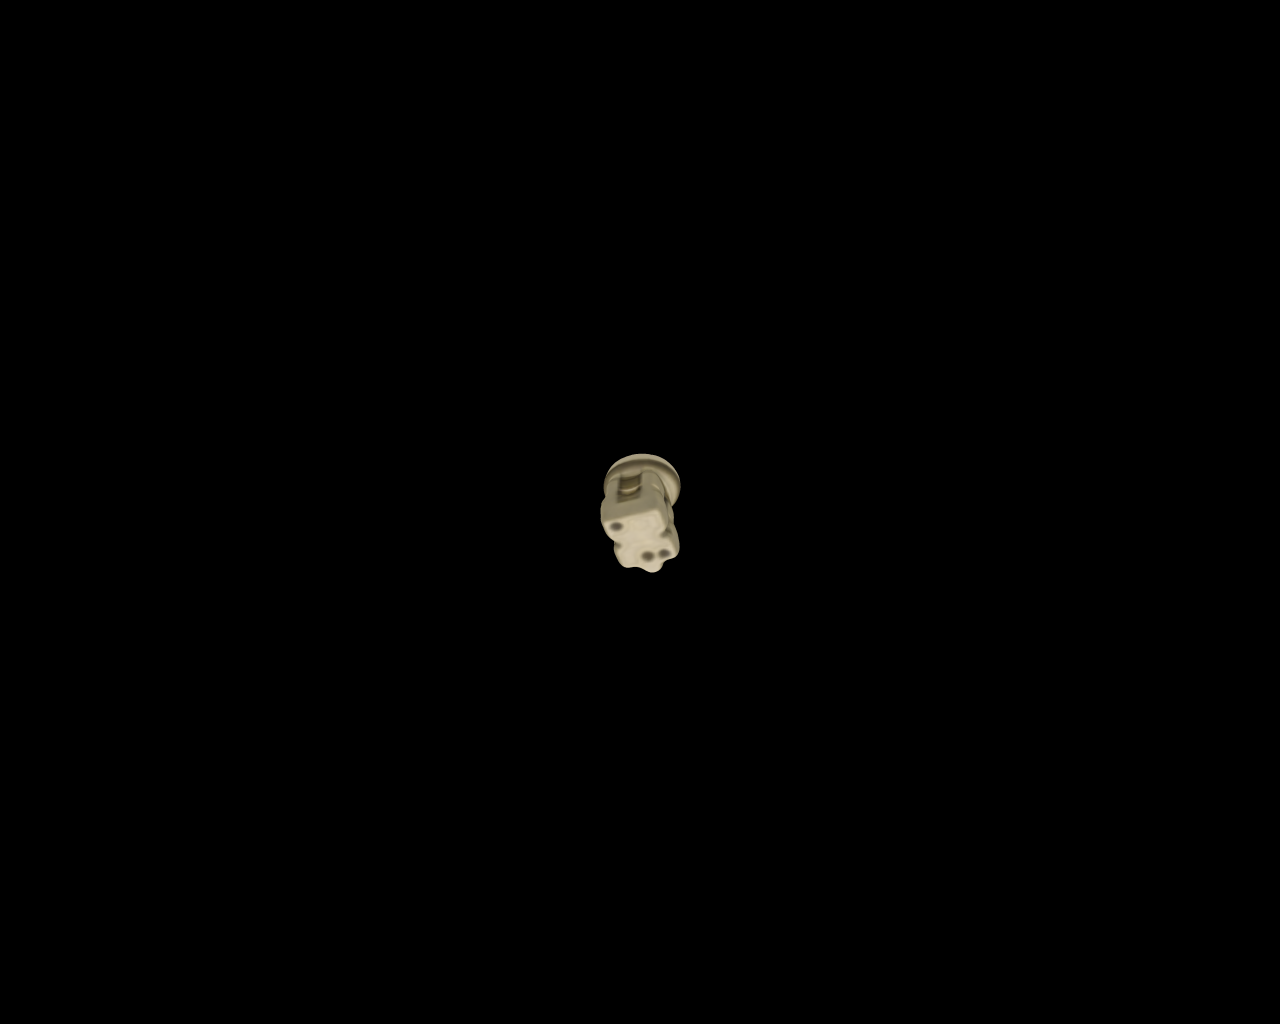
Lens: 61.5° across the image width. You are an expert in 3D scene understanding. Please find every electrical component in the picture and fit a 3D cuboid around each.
[{"bbox_3d":[0.001,-0.003,0.650,0.048,0.055,0.066,-11,-47,11],"label":"electrical component"}]
